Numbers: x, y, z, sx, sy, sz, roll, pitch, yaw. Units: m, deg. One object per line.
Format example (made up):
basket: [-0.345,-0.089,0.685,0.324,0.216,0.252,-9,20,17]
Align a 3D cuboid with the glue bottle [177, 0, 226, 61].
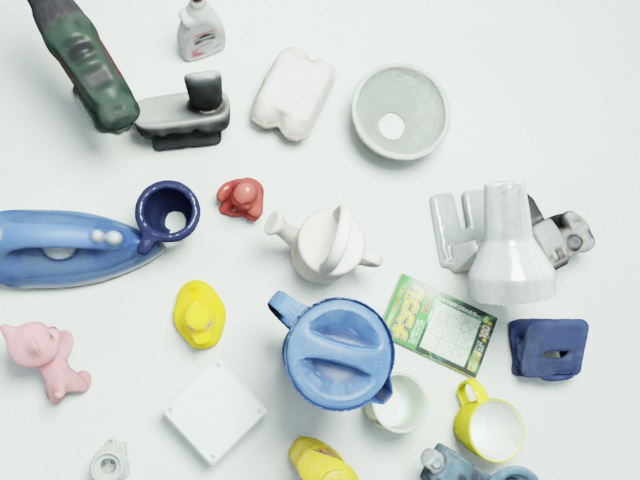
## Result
glue bottle: [-0.184,-0.336,0.876,0.078,0.173,0.037,-28,85,-12]

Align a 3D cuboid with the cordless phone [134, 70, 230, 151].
cordless phone: [-0.206,-0.206,0.843,0.148,0.185,0.094,-13,82,-10]

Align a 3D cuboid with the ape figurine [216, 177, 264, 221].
ape figurine: [-0.117,-0.066,0.880,0.076,0.092,0.078,-41,88,-13]

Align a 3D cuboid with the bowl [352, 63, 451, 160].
bowl: [0.127,-0.202,0.950,0.167,0.074,0.167,2,80,-8]

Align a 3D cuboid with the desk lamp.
desk lamp: [0.255,0.002,0.862,0.118,0.213,0.203,-8,81,-10]

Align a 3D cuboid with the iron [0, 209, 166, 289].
iron: [-0.357,0.002,0.806,0.258,0.141,0.119,-2,80,-9]

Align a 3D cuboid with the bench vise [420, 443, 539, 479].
bench vise: [0.237,0.370,0.791,0.207,0.219,0.121,15,78,-5]

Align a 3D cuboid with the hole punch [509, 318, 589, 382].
hole punch: [0.367,0.174,0.911,0.109,0.091,0.101,-1,80,-9]

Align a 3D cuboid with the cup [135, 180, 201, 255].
cup: [-0.229,-0.023,0.854,0.092,0.095,0.118,30,77,-2]

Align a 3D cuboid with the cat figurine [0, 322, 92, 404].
cat figurine: [-0.378,0.163,0.786,0.067,0.117,0.128,-28,85,-12]

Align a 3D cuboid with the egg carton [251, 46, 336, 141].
egg carton: [-0.044,-0.239,0.933,0.107,0.069,0.150,24,77,-4]

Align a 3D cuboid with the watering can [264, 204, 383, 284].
watering can: [0.007,0.005,0.834,0.173,0.194,0.101,-4,80,-9]

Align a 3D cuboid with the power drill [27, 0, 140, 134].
power drill: [-0.331,-0.245,0.819,0.076,0.208,0.229,-34,86,-12]

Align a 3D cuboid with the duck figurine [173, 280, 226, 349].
duck figurine: [-0.179,0.108,0.842,0.077,0.086,0.104,-11,82,-10]

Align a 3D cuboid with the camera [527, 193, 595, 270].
camera: [0.358,-0.019,0.939,0.143,0.100,0.137,-25,85,-12]
